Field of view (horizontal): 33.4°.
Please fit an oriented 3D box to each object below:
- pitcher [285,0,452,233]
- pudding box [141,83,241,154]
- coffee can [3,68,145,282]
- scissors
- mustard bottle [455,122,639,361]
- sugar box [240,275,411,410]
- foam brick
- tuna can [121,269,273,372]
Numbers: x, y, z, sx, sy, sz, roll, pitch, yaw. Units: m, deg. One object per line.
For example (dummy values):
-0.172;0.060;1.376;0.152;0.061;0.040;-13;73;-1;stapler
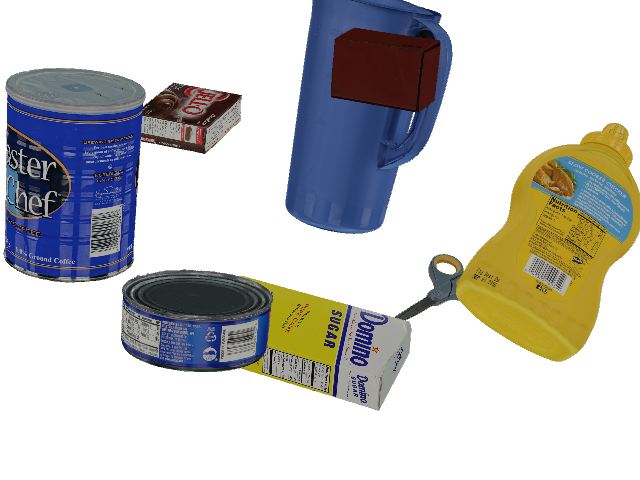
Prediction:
0.043;-0.132;1.105;0.145;0.243;0.149;11;17;-2;pitcher
-0.153;-0.144;1.244;0.090;0.039;0.113;11;32;14;pudding box
-0.191;-0.052;0.825;0.103;0.140;0.103;7;22;-3;coffee can
0.132;0.056;1.296;0.201;0.016;0.096;-9;40;-38;scissors
0.182;-0.013;0.783;0.096;0.191;0.058;32;-24;4;mustard bottle
-0.012;0.091;0.985;0.176;0.048;0.093;12;33;17;sugar box
0.053;-0.141;0.877;0.078;0.051;0.052;13;24;19;foam brick
-0.071;0.045;0.612;0.086;0.034;0.086;5;14;-2;tuna can
